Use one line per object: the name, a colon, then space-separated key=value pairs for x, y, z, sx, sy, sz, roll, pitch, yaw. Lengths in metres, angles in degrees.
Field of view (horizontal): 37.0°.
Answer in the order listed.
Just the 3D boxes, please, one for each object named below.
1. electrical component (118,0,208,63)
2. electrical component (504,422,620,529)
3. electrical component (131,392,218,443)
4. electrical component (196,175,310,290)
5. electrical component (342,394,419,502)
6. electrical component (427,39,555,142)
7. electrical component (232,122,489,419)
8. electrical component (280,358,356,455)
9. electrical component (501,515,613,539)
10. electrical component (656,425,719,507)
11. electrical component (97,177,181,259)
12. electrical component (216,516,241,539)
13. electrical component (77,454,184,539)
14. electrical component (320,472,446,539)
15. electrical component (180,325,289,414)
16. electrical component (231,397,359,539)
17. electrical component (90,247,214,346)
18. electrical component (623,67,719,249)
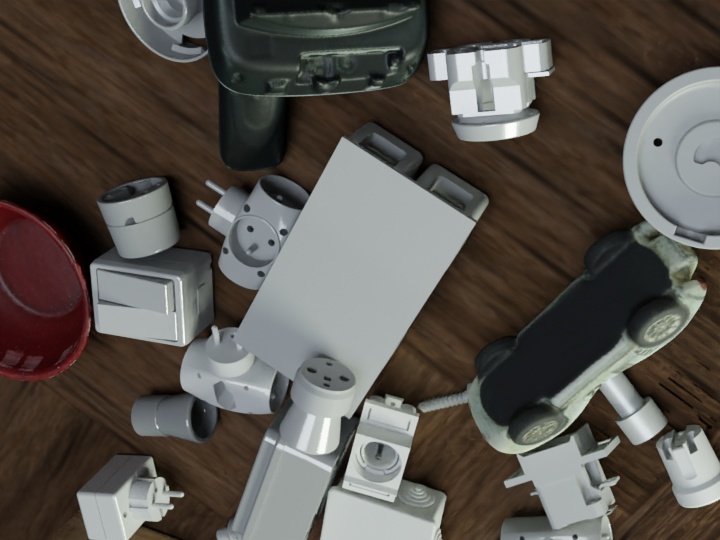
electrical component: x=-0.119 y=-0.197 z=0.752 sx=0.099 sy=0.064 sz=0.099 roll=17 pitch=127 yaw=23
electrical component: x=0.153 y=0.152 z=0.786 sx=0.081 sy=0.042 sz=0.063 roll=-24 pitch=84 yaw=27
electrical component: x=-0.157 y=0.122 z=0.898 sx=0.065 sy=0.044 sz=0.044 roll=-3 pitch=110 yaw=26
electrical component: x=-0.086 y=-0.037 z=0.803 sx=0.079 sy=0.044 sz=0.077 roll=33 pitch=118 yaw=5
electrical component: x=0.017 y=0.132 z=0.823 sx=0.042 sy=0.063 sz=0.081 roll=16 pitch=116 yaw=4
electrical component: x=0.087 y=-0.117 z=0.700 sx=0.078 sy=0.058 sz=0.057 roll=-1 pitch=108 yaw=21
electrical component: x=0.000 y=0.000 z=0.778 sx=0.105 sy=0.060 sz=0.186 roll=33 pitch=118 yaw=5
electrical component: x=-0.030 y=0.097 z=0.767 sx=0.045 sy=0.045 sz=0.055 roll=22 pitch=117 yaw=10
electrical component: x=0.154 y=0.226 z=0.822 sx=0.077 sy=0.043 sz=0.079 roll=-8 pitch=103 yaw=23
electrical component: x=0.235 y=0.138 z=0.761 sx=0.040 sy=0.040 sz=0.046 roll=-24 pitch=96 yaw=27
electrical component: x=-0.168 y=-0.040 z=0.827 sx=0.055 sy=0.055 sz=0.047 roll=-5 pitch=113 yaw=22
electrical component: x=-0.096 y=0.221 z=0.920 sx=0.061 sy=0.035 sz=0.035 roll=-20 pitch=103 yaw=28
electrical component: x=-0.190 y=0.196 z=0.925 sx=0.077 sy=0.065 sz=0.047 roll=-1 pitch=111 yaw=21
electrical component: x=0.018 y=0.212 z=0.865 sx=0.100 sy=0.048 sz=0.099 roll=16 pitch=116 yaw=13
electrical component: x=-0.100 y=0.072 z=0.846 sx=0.077 sy=0.043 sz=0.079 roll=12 pitch=138 yaw=15
electrical component: x=-0.052 y=0.163 z=0.854 sx=0.057 sy=0.078 sz=0.113 roll=24 pitch=117 yaw=6
electrical component: x=-0.171 y=0.018 z=0.847 sx=0.096 sy=0.061 sz=0.061 roll=8 pitch=114 yaw=17
electrical component: x=0.218 y=-0.068 z=0.665 sx=0.108 sy=0.060 sz=0.108 roll=1 pitch=95 yaw=14
